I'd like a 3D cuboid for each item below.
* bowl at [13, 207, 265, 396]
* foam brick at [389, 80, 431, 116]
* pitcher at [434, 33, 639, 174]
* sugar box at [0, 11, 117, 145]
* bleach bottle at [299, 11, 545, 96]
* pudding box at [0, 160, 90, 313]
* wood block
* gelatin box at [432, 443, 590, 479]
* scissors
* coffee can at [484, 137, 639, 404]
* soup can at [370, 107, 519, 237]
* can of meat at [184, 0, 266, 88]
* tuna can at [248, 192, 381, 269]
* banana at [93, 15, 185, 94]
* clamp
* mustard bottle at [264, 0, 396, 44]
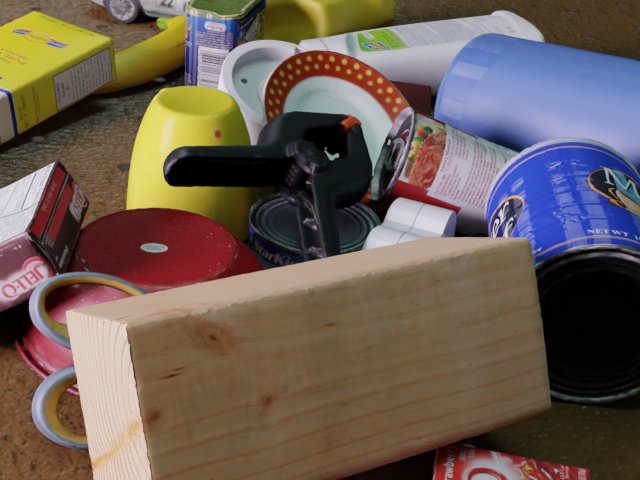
[{"bbox_3d":[-0.094,0.026,0.611,0.162,0.055,0.162,4,29,-2],"label":"bowl"},{"bbox_3d":[0.060,-0.089,0.848,0.051,0.053,0.078,7,29,2],"label":"foam brick"},{"bbox_3d":[0.216,-0.080,0.786,0.243,0.145,0.149,23,9,33],"label":"pitcher"},{"bbox_3d":[-0.253,-0.122,0.834,0.093,0.048,0.175,22,38,25],"label":"sugar box"},{"bbox_3d":[0.073,-0.165,0.979,0.250,0.068,0.103,-6,26,-16],"label":"bleach bottle"},{"bbox_3d":[-0.188,0.010,0.589,0.113,0.039,0.090,-23,27,11],"label":"pudding box"},{"bbox_3d":[-0.002,0.059,0.508,0.205,0.090,0.091,-11,6,-28],"label":"wood block"},{"bbox_3d":[0.084,0.133,0.478,0.073,0.030,0.089,9,29,7],"label":"gelatin box"},{"bbox_3d":[-0.058,0.079,0.548,0.201,0.096,0.016,24,-18,-18],"label":"scissors"},{"bbox_3d":[0.153,0.014,0.630,0.103,0.103,0.140,7,29,1],"label":"coffee can"},{"bbox_3d":[0.094,-0.041,0.728,0.102,0.069,0.068,20,27,-11],"label":"soup can"},{"bbox_3d":[-0.083,-0.174,0.942,0.057,0.084,0.102,11,30,10],"label":"can of meat"},{"bbox_3d":[-0.005,0.001,0.694,0.086,0.034,0.086,5,29,-3],"label":"tuna can"},{"bbox_3d":[-0.150,-0.171,0.979,0.070,0.037,0.197,-10,22,20],"label":"banana"},{"bbox_3d":[-0.023,-0.045,0.671,0.120,0.039,0.171,36,31,-5],"label":"clamp"},{"bbox_3d":[0.019,-0.225,1.067,0.096,0.058,0.191,0,16,37],"label":"mustard bottle"}]
